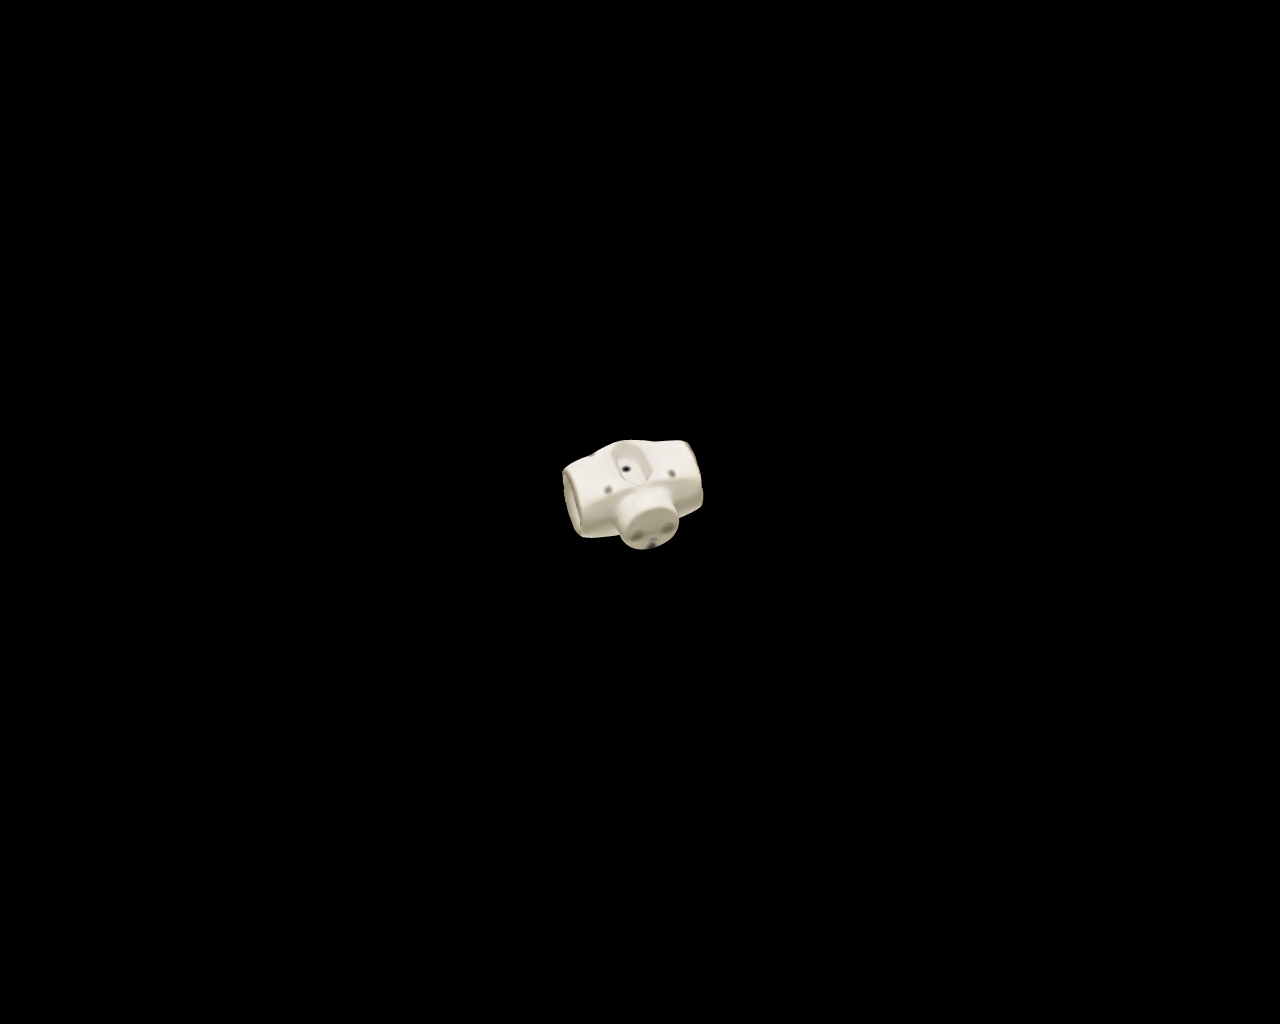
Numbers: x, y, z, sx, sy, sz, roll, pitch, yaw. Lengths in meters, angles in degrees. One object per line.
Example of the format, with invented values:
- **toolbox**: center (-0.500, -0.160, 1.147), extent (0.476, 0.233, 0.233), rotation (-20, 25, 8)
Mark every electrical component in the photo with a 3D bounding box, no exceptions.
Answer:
- **electrical component**: center (0.001, -0.003, 0.650), extent (0.077, 0.043, 0.079), rotation (-13, 47, -12)
